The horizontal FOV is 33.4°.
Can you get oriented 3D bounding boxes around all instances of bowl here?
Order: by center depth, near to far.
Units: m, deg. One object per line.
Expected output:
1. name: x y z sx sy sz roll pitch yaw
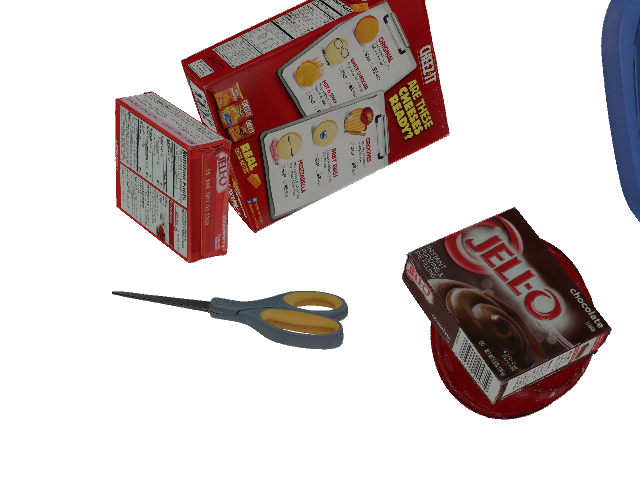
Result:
1. bowl: 0.176 0.077 0.899 0.161 0.162 0.055 0 4 -22

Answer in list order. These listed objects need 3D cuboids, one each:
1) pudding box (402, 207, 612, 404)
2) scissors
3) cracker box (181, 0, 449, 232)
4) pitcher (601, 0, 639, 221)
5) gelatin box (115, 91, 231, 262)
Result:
1. pudding box: 0.121 0.041 0.709 0.090 0.113 0.039 -23 -28 -20
2. scissors: -0.065 0.052 0.888 0.202 0.016 0.096 14 23 26
3. cracker box: -0.001 -0.128 0.961 0.213 0.164 0.072 -28 41 -13
4. pitcher: 0.235 -0.056 0.593 0.149 0.243 0.145 -6 22 13
5. gelatin box: -0.088 -0.038 0.629 0.030 0.073 0.089 -18 35 -35
